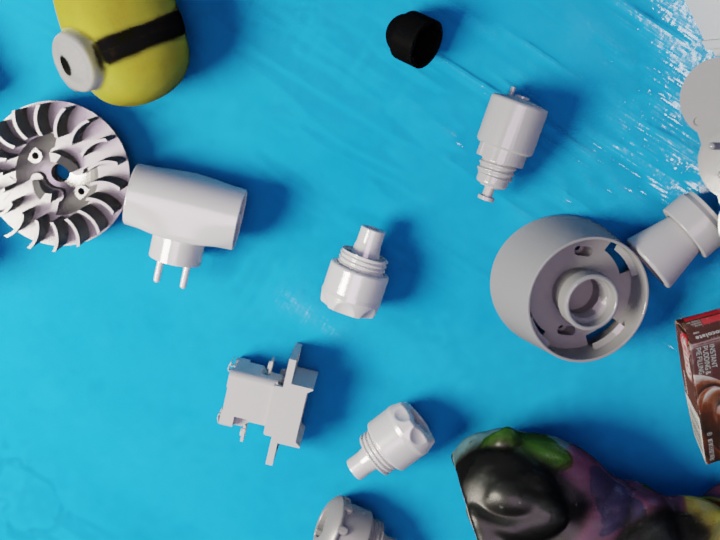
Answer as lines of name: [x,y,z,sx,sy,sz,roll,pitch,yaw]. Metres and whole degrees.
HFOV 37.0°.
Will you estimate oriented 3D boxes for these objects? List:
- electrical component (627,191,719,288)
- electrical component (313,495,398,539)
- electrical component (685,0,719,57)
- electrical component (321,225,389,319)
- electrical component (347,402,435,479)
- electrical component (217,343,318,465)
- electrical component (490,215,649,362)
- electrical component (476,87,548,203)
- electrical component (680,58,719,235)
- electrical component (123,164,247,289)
electrical component: [0.220,-0.022,0.745,0.055,0.045,0.045,-41,99,8]
electrical component: [-0.001,0.198,0.798,0.062,0.048,0.048,24,102,-12]
electrical component: [0.272,-0.184,0.675,0.109,0.108,0.056,-28,99,7]
electrical component: [0.000,0.000,0.752,0.043,0.043,0.062,18,101,-4]
electrical component: [0.019,0.127,0.781,0.062,0.043,0.043,-38,100,10]
electrical component: [-0.067,0.093,0.775,0.064,0.042,0.081,14,102,-1]
electrical component: [0.149,0.014,0.756,0.099,0.064,0.099,-3,106,-13]
electrical component: [0.099,-0.085,0.733,0.040,0.040,0.078,18,102,-4]
electrical component: [0.245,-0.071,0.697,0.052,0.074,0.138,-21,81,40]
electrical component: [-0.124,-0.027,0.746,0.077,0.044,0.079,14,103,-3]
